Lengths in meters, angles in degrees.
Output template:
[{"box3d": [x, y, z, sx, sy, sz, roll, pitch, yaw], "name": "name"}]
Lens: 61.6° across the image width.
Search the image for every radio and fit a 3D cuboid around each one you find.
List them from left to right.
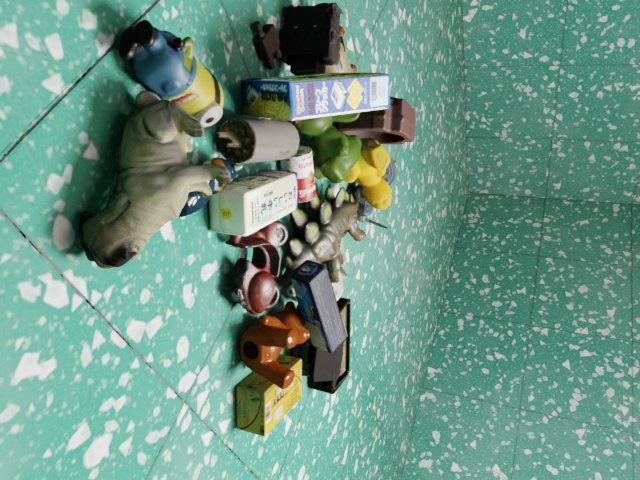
[{"box3d": [0.025, 0.271, 1.391, 0.131, 0.073, 0.229, -36, 128, -61], "name": "radio"}]

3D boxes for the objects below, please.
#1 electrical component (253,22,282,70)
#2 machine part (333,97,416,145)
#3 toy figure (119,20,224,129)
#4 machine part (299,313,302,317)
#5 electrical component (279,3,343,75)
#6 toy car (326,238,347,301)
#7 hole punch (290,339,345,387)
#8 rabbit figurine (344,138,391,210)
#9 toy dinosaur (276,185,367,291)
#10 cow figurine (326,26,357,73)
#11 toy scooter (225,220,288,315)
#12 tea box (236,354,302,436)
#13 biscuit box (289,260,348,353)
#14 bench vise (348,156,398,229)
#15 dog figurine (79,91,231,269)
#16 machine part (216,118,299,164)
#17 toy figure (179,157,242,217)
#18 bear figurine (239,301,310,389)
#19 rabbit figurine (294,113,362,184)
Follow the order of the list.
[{"box3d": [-0.096, -0.365, 0.989, 0.093, 0.021, 0.063, 68, 36, -48], "name": "electrical component"}, {"box3d": [0.122, -0.288, 1.301, 0.201, 0.201, 0.087, -2, 96, -67], "name": "machine part"}, {"box3d": [-0.191, -0.222, 0.728, 0.180, 0.082, 0.089, 48, 53, -58], "name": "toy figure"}, {"box3d": [-0.023, 0.150, 1.294, 0.084, 0.039, 0.139, 85, 22, -46], "name": "machine part"}, {"box3d": [-0.019, -0.387, 1.048, 0.058, 0.115, 0.134, 6, 89, -66], "name": "electrical component"}, {"box3d": [0.036, 0.068, 1.343, 0.202, 0.056, 0.073, -83, 165, -49], "name": "toy car"}, {"box3d": [-0.008, 0.270, 1.260, 0.115, 0.092, 0.142, 16, 77, -49], "name": "hole punch"}, {"box3d": [0.113, -0.152, 1.303, 0.173, 0.122, 0.162, 59, 1, -22], "name": "rabbit figurine"}, {"box3d": [-0.003, -0.004, 1.227, 0.471, 0.105, 0.198, -58, 139, -42], "name": "toy dinosaur"}, {"box3d": [0.015, -0.406, 1.167, 0.194, 0.086, 0.127, 65, 30, -45], "name": "cow figurine"}, {"box3d": [-0.124, 0.043, 0.971, 0.135, 0.075, 0.183, 18, 83, -58], "name": "toy scooter"}, {"box3d": [-0.101, 0.313, 1.107, 0.169, 0.068, 0.098, -24, 118, -65], "name": "tea box"}, {"box3d": [-0.002, 0.140, 1.129, 0.063, 0.059, 0.202, -40, 129, -35], "name": "biscuit box"}, {"box3d": [0.163, -0.167, 1.543, 0.240, 0.129, 0.223, -35, 127, -52], "name": "bench vise"}, {"box3d": [-0.235, -0.077, 0.668, 0.190, 0.121, 0.172, -37, 89, -31], "name": "dog figurine"}, {"box3d": [-0.104, -0.176, 0.951, 0.243, 0.079, 0.079, -22, 117, -65], "name": "machine part"}, {"box3d": [-0.176, -0.089, 0.823, 0.154, 0.064, 0.057, -52, 133, -50], "name": "toy figure"}, {"box3d": [-0.070, 0.202, 1.082, 0.196, 0.132, 0.120, -10, 109, -60], "name": "bear figurine"}, {"box3d": [0.017, -0.228, 1.151, 0.159, 0.121, 0.170, -44, 122, -6], "name": "rabbit figurine"}]
